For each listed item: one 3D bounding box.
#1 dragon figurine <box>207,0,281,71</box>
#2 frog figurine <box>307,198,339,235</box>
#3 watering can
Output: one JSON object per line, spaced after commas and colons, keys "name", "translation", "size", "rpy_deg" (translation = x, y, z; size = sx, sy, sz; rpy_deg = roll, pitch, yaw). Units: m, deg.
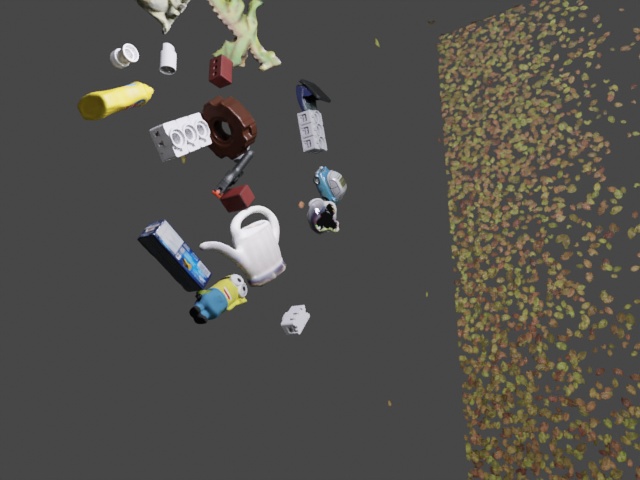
{"name": "dragon figurine", "translation": [-0.279, -0.663, 1.625], "size": [0.408, 0.121, 0.245], "rpy_deg": [15, 74, -46]}
{"name": "frog figurine", "translation": [0.006, -0.095, 1.886], "size": [0.135, 0.122, 0.162], "rpy_deg": [52, 3, -23]}
{"name": "watering can", "translation": [-0.205, 0.034, 1.469], "size": [0.353, 0.103, 0.222], "rpy_deg": [-40, 114, -56]}
